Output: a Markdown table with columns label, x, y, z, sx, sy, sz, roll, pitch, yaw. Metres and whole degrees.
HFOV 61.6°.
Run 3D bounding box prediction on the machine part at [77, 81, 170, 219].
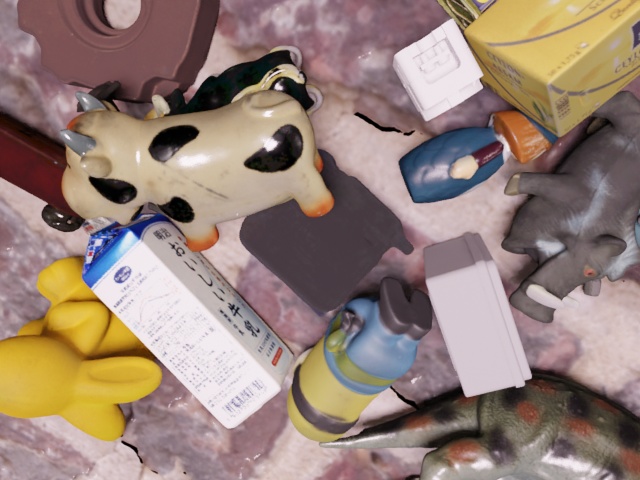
| label | x | y | z | sx | sy | sz | roll | pitch | yaw |
| --- | --- | --- | --- | --- | --- | --- | --- | --- | --- |
| machine part | -0.162 | -0.071 | 0.474 | 0.039 | 0.084 | 0.138 | -38 | 132 | -19 |

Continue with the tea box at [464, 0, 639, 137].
| label | x | y | z | sx | sy | sz | roll | pitch | yaw |
| --- | --- | --- | --- | --- | --- | --- | --- | --- | --- |
| tea box | 0.207 | -0.170 | 0.396 | 0.169 | 0.068 | 0.098 | -42 | 50 | 6 |

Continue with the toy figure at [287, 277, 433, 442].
| label | x | y | z | sx | sy | sz | roll | pitch | yaw |
| --- | --- | --- | --- | --- | --- | --- | --- | --- | --- |
| toy figure | 0.028 | 0.112 | 0.484 | 0.082 | 0.089 | 0.180 | 38 | 128 | -1 |

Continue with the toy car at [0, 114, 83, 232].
| label | x | y | z | sx | sy | sz | roll | pitch | yaw |
| --- | --- | --- | --- | --- | --- | --- | --- | --- | --- |
| toy car | -0.297 | -0.087 | 0.519 | 0.202 | 0.053 | 0.089 | 29 | 115 | -4 |

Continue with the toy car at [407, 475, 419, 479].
| label | x | y | z | sx | sy | sz | roll | pitch | yaw |
| --- | --- | --- | --- | --- | --- | --- | --- | --- | --- |
| toy car | 0.158 | 0.296 | 0.545 | 0.202 | 0.056 | 0.073 | 8 | 103 | 6 |

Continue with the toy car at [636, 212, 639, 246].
| label | x | y | z | sx | sy | sz | roll | pitch | yaw |
| --- | --- | --- | --- | --- | --- | --- | --- | --- | --- |
| toy car | 0.320 | 0.003 | 0.436 | 0.109 | 0.103 | 0.161 | -23 | 97 | 12 |

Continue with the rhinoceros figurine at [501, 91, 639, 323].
| label | x | y | z | sx | sy | sz | roll | pitch | yaw |
| --- | --- | --- | --- | --- | --- | --- | --- | --- | --- |
| rhinoceros figurine | 0.213 | -0.023 | 0.429 | 0.112 | 0.073 | 0.190 | 40 | 105 | 31 |

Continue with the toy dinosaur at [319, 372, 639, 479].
| label | x | y | z | sx | sy | sz | roll | pitch | yaw |
| --- | --- | --- | --- | --- | --- | --- | --- | --- | --- |
| toy dinosaur | 0.217 | 0.192 | 0.484 | 0.405 | 0.131 | 0.192 | 23 | 64 | 14 |

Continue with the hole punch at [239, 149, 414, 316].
| label | x | y | z | sx | sy | sz | roll | pitch | yaw |
| --- | --- | --- | --- | --- | --- | --- | --- | --- | --- |
| hole punch | -0.001 | -0.001 | 0.491 | 0.142 | 0.092 | 0.116 | 42 | 75 | 7 |

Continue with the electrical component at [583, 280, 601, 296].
| label | x | y | z | sx | sy | sz | roll | pitch | yaw |
| --- | --- | --- | --- | --- | --- | --- | --- | --- | --- |
| electrical component | 0.233 | 0.005 | 0.488 | 0.063 | 0.021 | 0.094 | 2 | 102 | 7 |

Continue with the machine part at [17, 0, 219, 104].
| label | x | y | z | sx | sy | sz | roll | pitch | yaw |
| --- | --- | --- | --- | --- | --- | --- | --- | --- | --- |
| machine part | -0.178 | -0.209 | 0.475 | 0.179 | 0.056 | 0.179 | 2 | 103 | 6 |

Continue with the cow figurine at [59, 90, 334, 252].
| label | x | y | z | sx | sy | sz | roll | pitch | yaw |
| --- | --- | --- | --- | --- | --- | --- | --- | --- | --- |
| cow figurine | -0.099 | -0.058 | 0.398 | 0.195 | 0.085 | 0.127 | -14 | 133 | 7 |

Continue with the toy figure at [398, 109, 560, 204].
| label | x | y | z | sx | sy | sz | roll | pitch | yaw |
| --- | --- | --- | --- | --- | --- | --- | --- | --- | --- |
| toy figure | 0.144 | -0.080 | 0.460 | 0.154 | 0.064 | 0.057 | -23 | 140 | 8 |

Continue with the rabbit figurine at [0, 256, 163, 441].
| label | x | y | z | sx | sy | sz | roll | pitch | yaw |
| --- | --- | --- | --- | --- | --- | --- | --- | --- | --- |
| rabbit figurine | -0.234 | 0.114 | 0.495 | 0.162 | 0.173 | 0.122 | 40 | 100 | 2 |

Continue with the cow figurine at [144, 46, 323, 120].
| label | x | y | z | sx | sy | sz | roll | pitch | yaw |
| --- | --- | --- | --- | --- | --- | --- | --- | --- | --- |
| cow figurine | -0.086 | -0.110 | 0.465 | 0.167 | 0.098 | 0.068 | -20 | 106 | 11 |
